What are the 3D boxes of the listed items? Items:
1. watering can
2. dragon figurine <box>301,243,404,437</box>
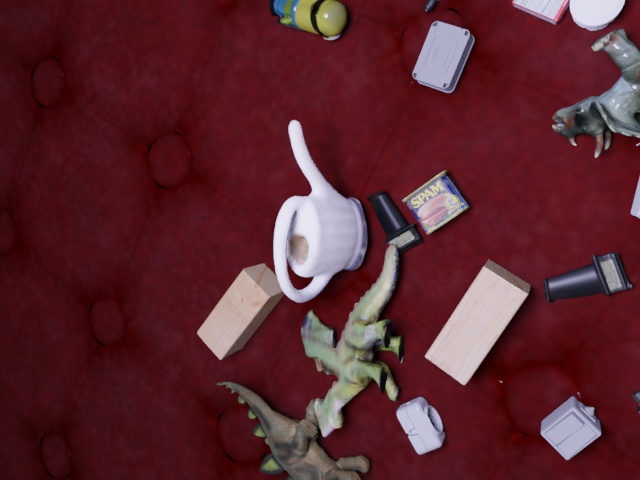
[{"bbox_3d":[0.003,-0.051,1.014,0.225,0.104,0.346,-3,100,-47],"label":"watering can"},{"bbox_3d":[0.053,0.207,1.079,0.122,0.243,0.411,9,85,-56],"label":"dragon figurine"}]
